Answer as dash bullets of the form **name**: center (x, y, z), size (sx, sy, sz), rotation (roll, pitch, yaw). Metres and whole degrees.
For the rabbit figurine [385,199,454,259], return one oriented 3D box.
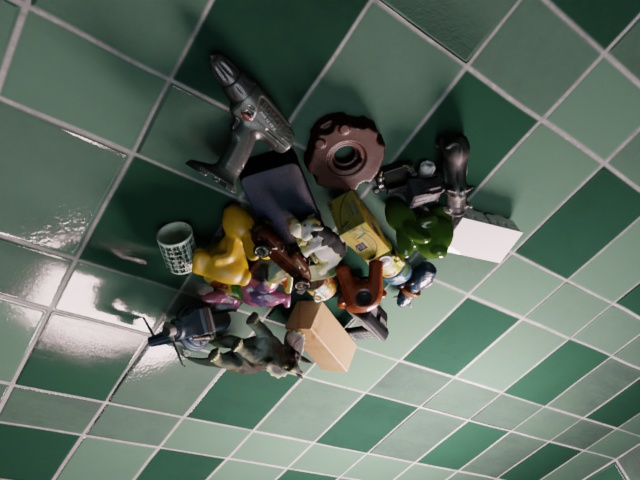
- **rabbit figurine**: center (0.221, -0.024, 1.280), size (0.170, 0.159, 0.121), rotation (31, 128, -15)

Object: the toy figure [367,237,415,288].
- **toy figure**: center (0.177, 0.058, 1.368), size (0.082, 0.089, 0.180), rotation (-38, 136, 15)

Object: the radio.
- **radio**: center (-0.081, -0.087, 1.193), size (0.131, 0.073, 0.229), rotation (-21, 132, 3)

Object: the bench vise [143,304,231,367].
- **bench vise**: center (-0.344, 0.228, 1.333), size (0.241, 0.223, 0.128), rotation (-20, 92, 26)

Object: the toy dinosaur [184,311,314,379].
- **toy dinosaur**: center (-0.182, 0.304, 1.426), size (0.192, 0.131, 0.405), rotation (41, 141, -25)

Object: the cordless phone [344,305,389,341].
- **cordless phone**: center (0.087, 0.235, 1.505), size (0.184, 0.089, 0.146), rotation (-18, 135, 28)

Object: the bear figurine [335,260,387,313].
- **bear figurine**: center (0.097, 0.119, 1.331), size (0.120, 0.196, 0.132), rotation (-8, 88, -1)

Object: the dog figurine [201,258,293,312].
- **dog figurine**: center (-0.176, 0.100, 1.304), size (0.219, 0.108, 0.191), rotation (-1, 134, -9)

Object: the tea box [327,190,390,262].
- **tea box**: center (0.091, -0.029, 1.235), size (0.068, 0.098, 0.169), rotation (-28, 149, 12)

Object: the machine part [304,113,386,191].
- **machine part**: center (0.053, -0.184, 1.152), size (0.179, 0.056, 0.179), rotation (-7, 132, -8)

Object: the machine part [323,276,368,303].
- **machine part**: center (0.065, 0.135, 1.435), size (0.139, 0.039, 0.084), rotation (-14, 139, -3)

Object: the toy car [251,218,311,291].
- **toy car**: center (-0.076, 0.033, 1.184), size (0.053, 0.089, 0.202), rotation (-29, 127, 23)

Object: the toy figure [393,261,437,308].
- **toy figure**: center (0.257, 0.123, 1.455), size (0.058, 0.064, 0.154), rotation (-21, 151, -49)

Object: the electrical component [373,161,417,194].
- **electrical component**: center (0.168, -0.142, 1.220), size (0.102, 0.045, 0.078), rotation (-14, 130, -1)

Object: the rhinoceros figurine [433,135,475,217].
- **rhinoceros figurine**: center (0.308, -0.144, 1.208), size (0.073, 0.112, 0.190), rotation (-12, 123, -6)

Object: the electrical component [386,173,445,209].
- **electrical component**: center (0.215, -0.107, 1.216), size (0.119, 0.048, 0.074), rotation (-13, 161, -10)

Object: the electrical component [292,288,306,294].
- **electrical component**: center (-0.048, 0.106, 1.363), size (0.021, 0.063, 0.094), rotation (30, 111, -31)

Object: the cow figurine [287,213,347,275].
- **cow figurine**: center (-0.002, -0.003, 1.190), size (0.098, 0.068, 0.167), rotation (-31, 135, 6)

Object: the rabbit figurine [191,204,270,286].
- **rabbit figurine**: center (-0.193, 0.009, 1.203), size (0.122, 0.163, 0.173), rotation (0, 108, -66)

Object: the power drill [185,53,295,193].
- **power drill**: center (-0.171, -0.209, 1.035), size (0.231, 0.086, 0.207), rotation (35, 83, -38)
